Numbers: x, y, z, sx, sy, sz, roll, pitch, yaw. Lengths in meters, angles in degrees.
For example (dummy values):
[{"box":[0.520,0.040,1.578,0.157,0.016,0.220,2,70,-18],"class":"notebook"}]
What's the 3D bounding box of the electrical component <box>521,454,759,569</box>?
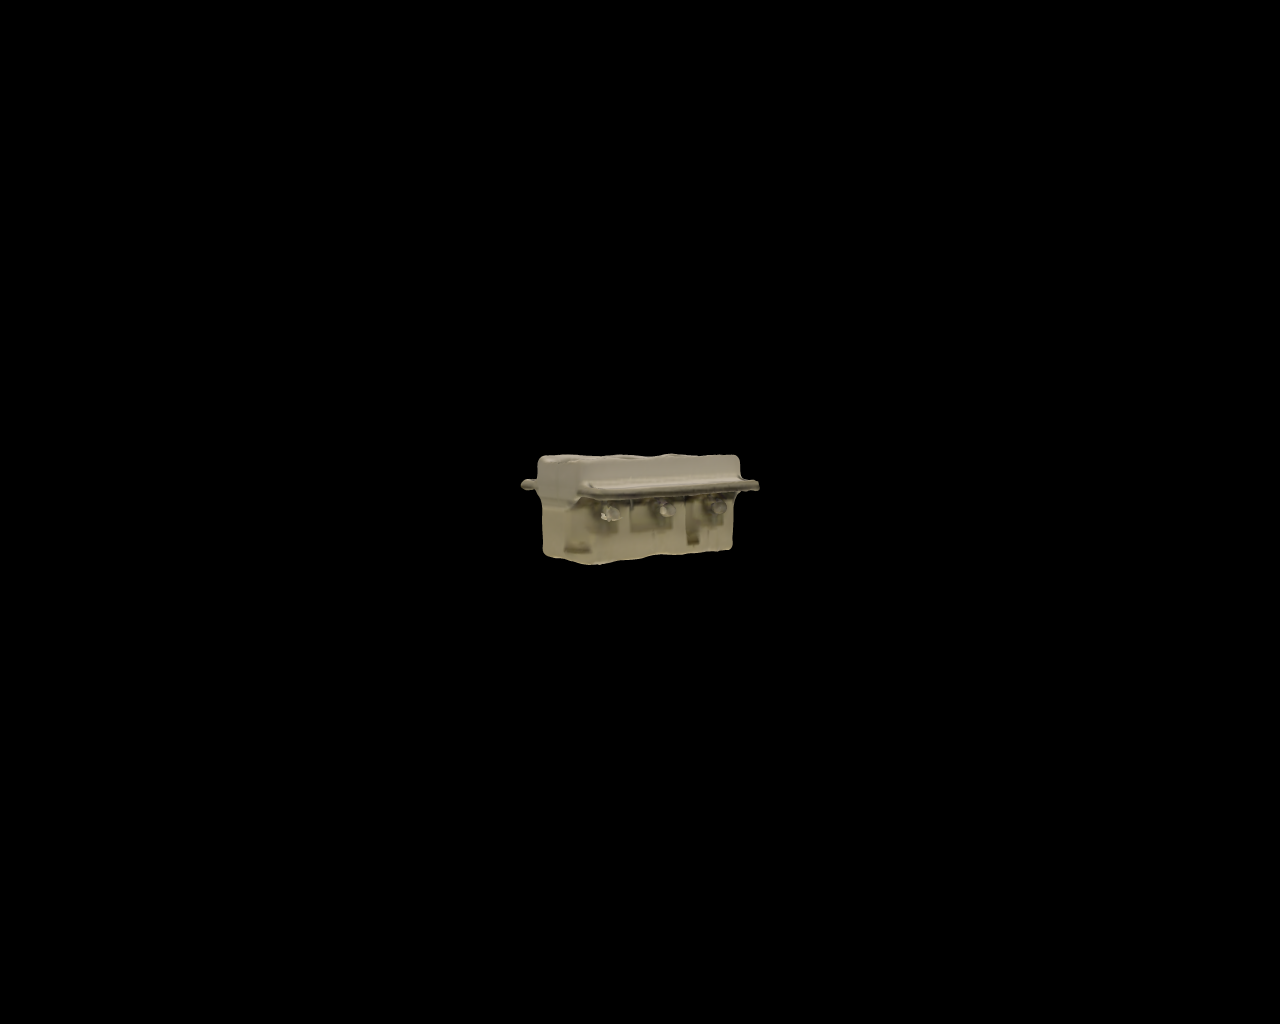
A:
[{"box":[0.001,-0.003,0.650,0.121,0.063,0.078,-3,5,-37],"class":"electrical component"}]
